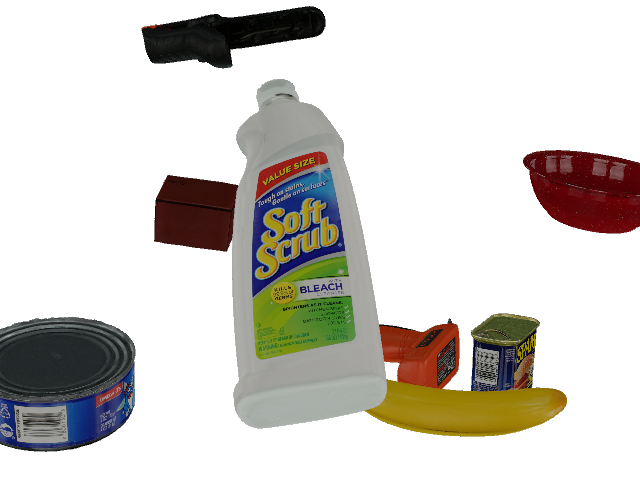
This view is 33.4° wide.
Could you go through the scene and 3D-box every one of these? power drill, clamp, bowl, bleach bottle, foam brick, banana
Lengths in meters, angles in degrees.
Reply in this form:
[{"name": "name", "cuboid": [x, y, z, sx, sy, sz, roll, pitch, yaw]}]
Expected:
[{"name": "power drill", "cuboid": [0.033, 0.115, 1.076, 0.188, 0.057, 0.184, 9, 23, 28]}, {"name": "clamp", "cuboid": [-0.081, -0.170, 0.886, 0.120, 0.039, 0.172, -18, 22, -35]}, {"name": "bowl", "cuboid": [0.289, -0.048, 1.121, 0.162, 0.055, 0.162, 6, 20, -2]}, {"name": "bleach bottle", "cuboid": [-0.022, -0.003, 0.740, 0.102, 0.251, 0.068, -10, -29, -1]}, {"name": "foam brick", "cuboid": [-0.125, -0.028, 1.081, 0.078, 0.051, 0.053, 8, 32, 3]}, {"name": "banana", "cuboid": [0.111, 0.134, 0.887, 0.198, 0.037, 0.069, 7, 32, 1]}]

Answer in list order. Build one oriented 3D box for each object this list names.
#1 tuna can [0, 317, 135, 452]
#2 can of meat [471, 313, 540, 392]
[{"name": "tuna can", "cuboid": [-0.140, 0.075, 0.563, 0.086, 0.034, 0.086, 2, 23, -1]}, {"name": "can of meat", "cuboid": [0.206, 0.136, 1.197, 0.058, 0.084, 0.101, 8, 15, 27]}]
